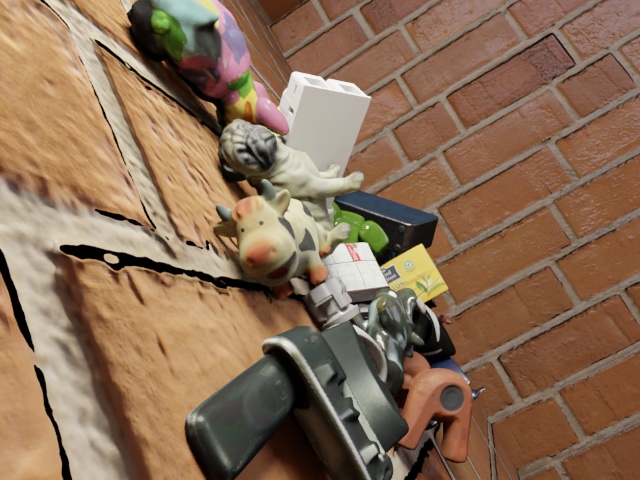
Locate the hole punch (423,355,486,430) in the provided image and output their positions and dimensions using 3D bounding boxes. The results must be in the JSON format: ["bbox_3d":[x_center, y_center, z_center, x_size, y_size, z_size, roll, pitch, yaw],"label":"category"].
[{"bbox_3d":[0.203,0.259,0.947,0.092,0.142,0.116,61,-4,1],"label":"hole punch"}]

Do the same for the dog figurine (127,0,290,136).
[{"bbox_3d":[-0.132,-0.213,0.701,0.219,0.108,0.191,58,11,-11],"label":"dog figurine"}]

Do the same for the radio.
[{"bbox_3d":[0.121,-0.042,1.143,0.230,0.073,0.131,20,22,28],"label":"radio"}]

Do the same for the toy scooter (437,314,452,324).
[{"bbox_3d":[0.231,0.186,1.275,0.075,0.135,0.184,39,21,-59],"label":"toy scooter"}]

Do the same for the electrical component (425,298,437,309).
[{"bbox_3d":[0.149,0.112,1.076,0.115,0.134,0.058,63,9,5],"label":"electrical component"}]

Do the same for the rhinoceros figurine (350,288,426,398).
[{"bbox_3d":[0.098,0.133,0.749,0.112,0.073,0.190,43,38,-15],"label":"rhinoceros figurine"}]

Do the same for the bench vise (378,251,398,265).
[{"bbox_3d":[0.151,0.096,1.226,0.223,0.129,0.240,61,23,-69],"label":"bench vise"}]

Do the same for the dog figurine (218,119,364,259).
[{"bbox_3d":[-0.061,-0.055,0.720,0.190,0.172,0.121,13,-1,-28],"label":"dog figurine"}]

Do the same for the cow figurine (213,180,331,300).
[{"bbox_3d":[-0.046,-0.005,0.591,0.127,0.085,0.195,61,10,-10],"label":"cow figurine"}]

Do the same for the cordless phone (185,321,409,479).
[{"bbox_3d":[-0.013,0.144,0.390,0.146,0.089,0.184,61,21,4],"label":"cordless phone"}]

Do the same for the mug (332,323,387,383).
[{"bbox_3d":[0.032,0.137,0.580,0.109,0.081,0.107,54,1,-4],"label":"mug"}]

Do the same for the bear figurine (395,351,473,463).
[{"bbox_3d":[0.144,0.238,0.822,0.120,0.132,0.196,21,-10,-17],"label":"bear figurine"}]

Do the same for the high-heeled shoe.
[{"bbox_3d":[0.138,0.150,0.877,0.249,0.086,0.145,28,13,-10],"label":"high-heeled shoe"}]

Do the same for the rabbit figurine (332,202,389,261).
[{"bbox_3d":[0.045,-0.020,1.017,0.170,0.121,0.159,46,14,10],"label":"rabbit figurine"}]

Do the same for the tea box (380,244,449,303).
[{"bbox_3d":[0.139,0.089,0.988,0.098,0.170,0.068,59,9,9],"label":"tea box"}]

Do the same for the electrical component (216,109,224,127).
[{"bbox_3d":[-0.126,-0.178,0.835,0.078,0.045,0.102,13,36,-36],"label":"electrical component"}]
